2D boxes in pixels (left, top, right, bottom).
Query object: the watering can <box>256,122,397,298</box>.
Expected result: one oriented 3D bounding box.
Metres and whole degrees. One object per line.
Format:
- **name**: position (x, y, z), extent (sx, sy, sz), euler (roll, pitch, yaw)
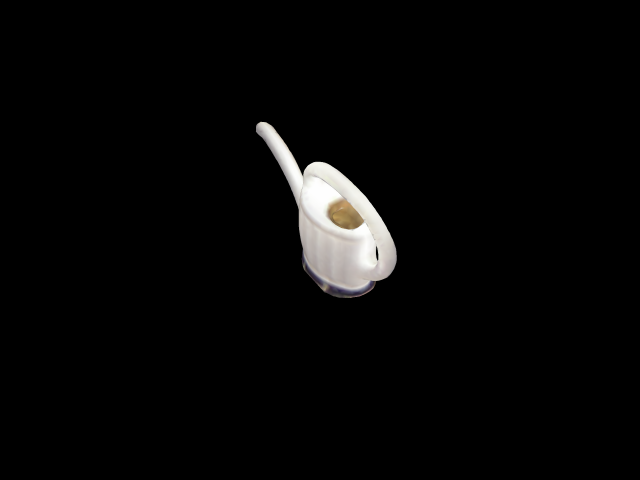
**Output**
- **watering can**: position (0.003, -0.043, 0.850), extent (0.105, 0.219, 0.353), euler (-27, 51, -24)
